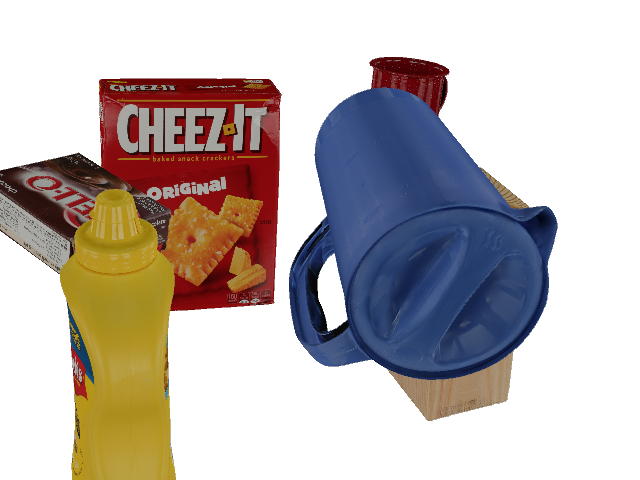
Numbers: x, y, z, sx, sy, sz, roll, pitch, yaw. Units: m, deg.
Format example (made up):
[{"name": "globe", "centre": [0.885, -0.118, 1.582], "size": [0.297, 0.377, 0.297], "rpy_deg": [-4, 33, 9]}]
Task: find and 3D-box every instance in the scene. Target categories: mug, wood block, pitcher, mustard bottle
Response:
[{"name": "mug", "centre": [0.107, -0.167, 1.255], "size": [0.093, 0.081, 0.117], "rpy_deg": [24, 28, 38]}, {"name": "wood block", "centre": [0.122, 0.049, 0.977], "size": [0.090, 0.206, 0.091], "rpy_deg": [-11, 31, -19]}, {"name": "pitcher", "centre": [0.056, -0.014, 0.778], "size": [0.149, 0.145, 0.243], "rpy_deg": [6, 28, -13]}, {"name": "mustard bottle", "centre": [-0.107, 0.061, 0.570], "size": [0.058, 0.192, 0.096], "rpy_deg": [-4, 30, -14]}]

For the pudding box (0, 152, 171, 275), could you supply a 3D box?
[{"name": "pudding box", "centre": [-0.179, -0.020, 0.774], "size": [0.114, 0.039, 0.089], "rpy_deg": [28, 30, 32]}]

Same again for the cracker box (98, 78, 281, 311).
[{"name": "cracker box", "centre": [-0.123, -0.041, 1.005], "size": [0.164, 0.214, 0.072], "rpy_deg": [-2, 21, -14]}]
